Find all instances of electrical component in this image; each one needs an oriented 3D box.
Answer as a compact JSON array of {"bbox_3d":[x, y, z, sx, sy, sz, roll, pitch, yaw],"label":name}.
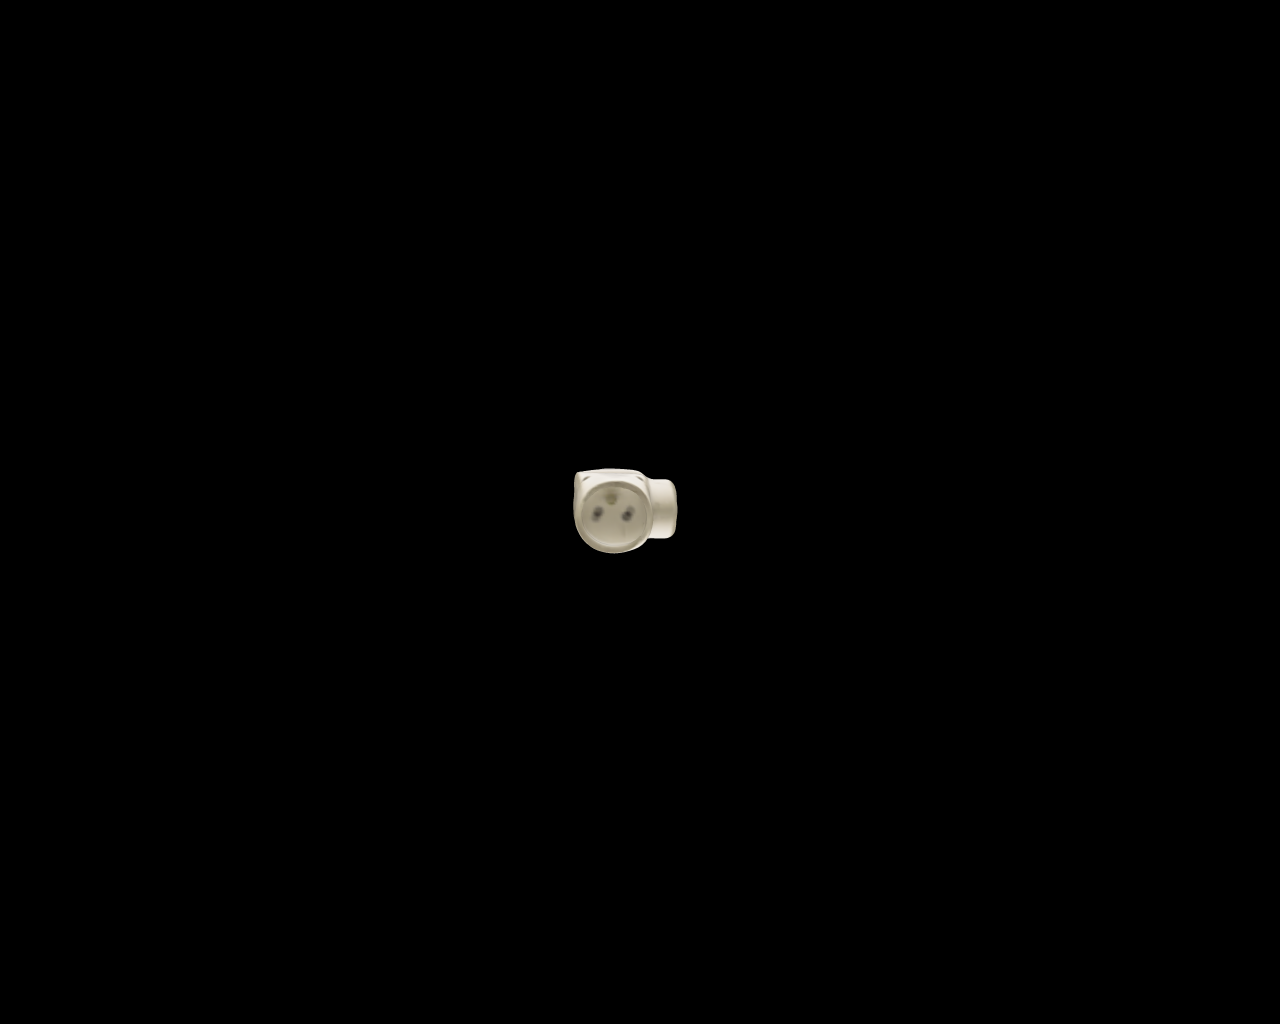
[{"bbox_3d":[0.001,-0.003,0.650,0.079,0.043,0.077,0,7,-4],"label":"electrical component"}]
